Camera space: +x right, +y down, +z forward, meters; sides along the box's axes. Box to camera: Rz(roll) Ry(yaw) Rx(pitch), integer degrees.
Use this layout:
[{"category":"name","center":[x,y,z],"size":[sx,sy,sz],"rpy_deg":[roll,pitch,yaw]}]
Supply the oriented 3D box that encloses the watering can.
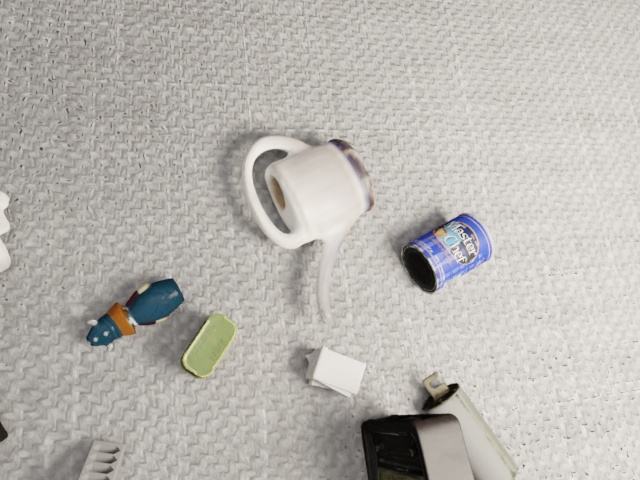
[{"category":"watering can","center":[0.003,-0.046,0.918],"size":[0.226,0.102,0.350],"rpy_deg":[-25,81,-20]}]

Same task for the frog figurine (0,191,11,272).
[{"category":"frog figurine","center":[-0.518,-0.004,0.768],"size":[0.162,0.122,0.135],"rpy_deg":[-54,125,-30]}]
